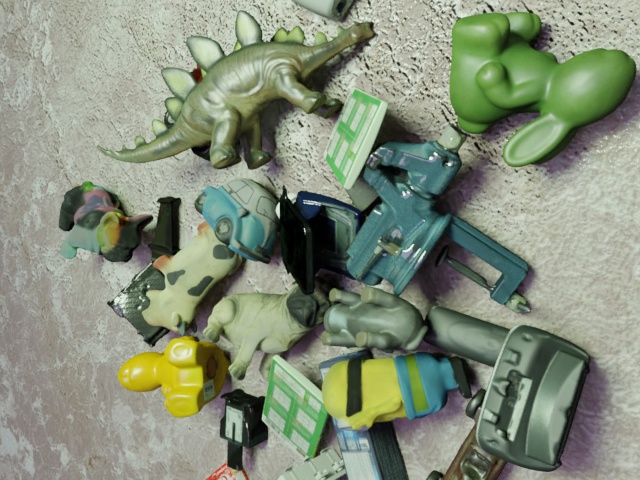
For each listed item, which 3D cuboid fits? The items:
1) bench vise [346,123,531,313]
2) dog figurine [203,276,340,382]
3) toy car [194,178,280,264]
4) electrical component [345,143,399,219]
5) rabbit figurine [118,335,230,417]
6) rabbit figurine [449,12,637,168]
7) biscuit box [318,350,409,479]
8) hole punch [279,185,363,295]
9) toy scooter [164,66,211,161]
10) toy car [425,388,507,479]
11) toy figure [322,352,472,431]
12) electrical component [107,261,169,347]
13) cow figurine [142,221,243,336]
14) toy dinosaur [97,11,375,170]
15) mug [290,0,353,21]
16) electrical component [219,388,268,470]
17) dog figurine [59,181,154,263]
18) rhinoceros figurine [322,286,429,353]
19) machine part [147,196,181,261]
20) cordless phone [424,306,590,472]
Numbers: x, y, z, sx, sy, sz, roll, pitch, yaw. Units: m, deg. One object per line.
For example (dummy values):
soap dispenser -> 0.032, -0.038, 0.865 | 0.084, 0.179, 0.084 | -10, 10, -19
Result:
bench vise -> 0.149, -0.008, 0.633 | 0.241, 0.129, 0.223 | 35, 105, 8
dog figurine -> -0.071, 0.101, 0.824 | 0.190, 0.121, 0.172 | -49, 65, 12
toy car -> -0.118, -0.043, 0.845 | 0.103, 0.109, 0.162 | -47, 52, 5
electrical component -> 0.064, -0.073, 0.731 | 0.102, 0.045, 0.078 | -39, 71, 32
rabbit figurine -> -0.252, 0.214, 0.914 | 0.173, 0.162, 0.121 | -8, 96, 14
rabbit figurine -> 0.225, -0.155, 0.558 | 0.170, 0.121, 0.159 | 21, 112, 37
biscuit box -> 0.060, 0.257, 0.742 | 0.059, 0.063, 0.202 | -21, 79, 36
hole punch -> -0.002, -0.002, 0.731 | 0.116, 0.092, 0.142 | -133, 33, -52
toy scooter -> -0.194, -0.221, 0.902 | 0.184, 0.075, 0.135 | 39, 113, 34
toy car -> 0.190, 0.276, 0.654 | 0.089, 0.053, 0.202 | 34, 111, 27
toy figure -> 0.092, 0.182, 0.671 | 0.180, 0.082, 0.089 | -17, 60, 6
electrical component -> -0.287, 0.105, 0.954 | 0.115, 0.058, 0.134 | 46, 78, -5
cow figurine -> -0.214, 0.072, 0.896 | 0.195, 0.085, 0.127 | -41, 81, 1
toy dinosaur -> -0.136, -0.201, 0.794 | 0.471, 0.105, 0.198 | -28, 79, 14
mug -> -0.008, -0.358, 0.737 | 0.107, 0.109, 0.081 | 42, 103, 15
electrical component -> -0.127, 0.316, 0.896 | 0.075, 0.047, 0.119 | 0, 93, 37
dog figurine -> -0.410, -0.041, 1.034 | 0.219, 0.108, 0.191 | -18, 73, 43
rhinoceros figurine -> 0.063, 0.104, 0.683 | 0.190, 0.112, 0.073 | 156, 121, -66
machine part -> -0.289, -0.014, 1.006 | 0.084, 0.039, 0.138 | 19, 105, 40
cordless phone -> 0.187, 0.156, 0.597 | 0.184, 0.088, 0.146 | 17, 83, 29
